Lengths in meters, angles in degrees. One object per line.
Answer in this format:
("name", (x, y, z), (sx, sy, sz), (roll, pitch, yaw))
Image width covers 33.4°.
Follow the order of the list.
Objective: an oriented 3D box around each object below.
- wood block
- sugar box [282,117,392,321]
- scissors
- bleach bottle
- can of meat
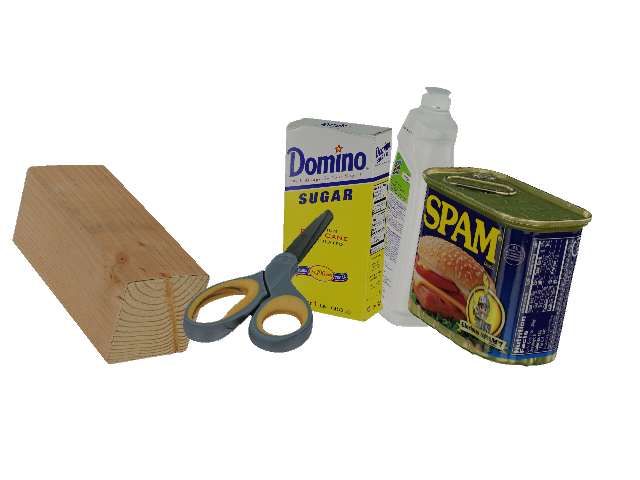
("wood block", (-0.206, 0.016, 1.026), (0.090, 0.091, 0.206), (-5, 35, -42))
("sugar box", (0.013, -0.020, 0.988), (0.093, 0.176, 0.048), (9, 19, 26))
("scissors", (-0.015, 0.028, 0.777), (0.096, 0.016, 0.201), (22, 35, 31))
("bleach bottle", (0.108, -0.039, 1.160), (0.068, 0.251, 0.103), (1, 22, -23))
("can of meat", (0.095, 0.013, 0.593), (0.057, 0.084, 0.102), (-3, 20, -29))
